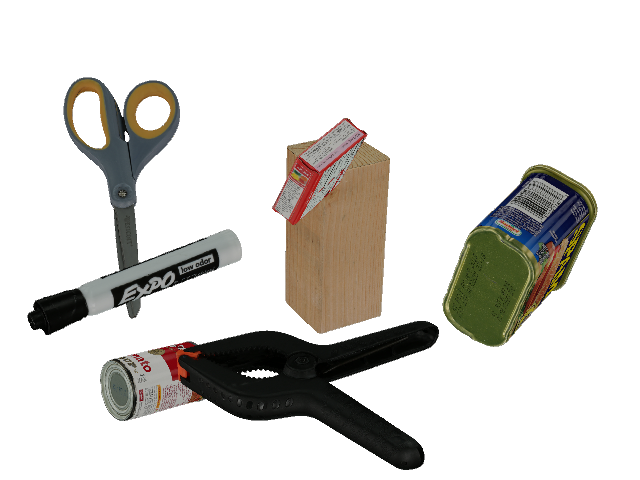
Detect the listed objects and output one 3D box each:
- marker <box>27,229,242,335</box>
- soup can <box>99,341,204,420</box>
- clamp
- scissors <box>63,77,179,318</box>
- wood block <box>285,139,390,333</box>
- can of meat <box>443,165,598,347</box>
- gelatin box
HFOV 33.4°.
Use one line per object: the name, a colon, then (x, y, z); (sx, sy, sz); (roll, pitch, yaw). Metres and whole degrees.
marker: (-0.097, 0.021, 0.564); (0.120, 0.020, 0.020); (-21, 11, -30)
soup can: (-0.178, 0.152, 1.155); (0.102, 0.068, 0.069); (-9, 6, -42)
clamp: (-0.007, 0.103, 0.840); (0.210, 0.036, 0.164); (8, 31, 14)
scissors: (-0.130, -0.044, 0.792); (0.096, 0.202, 0.016); (-21, -23, -14)
wood block: (0.017, -0.008, 1.249); (0.090, 0.206, 0.090); (-14, 32, -26)
can of meat: (0.133, 0.013, 0.721); (0.057, 0.102, 0.083); (34, 49, 20)
gelatin box: (-0.001, -0.066, 0.998); (0.030, 0.073, 0.089); (38, 46, 8)
